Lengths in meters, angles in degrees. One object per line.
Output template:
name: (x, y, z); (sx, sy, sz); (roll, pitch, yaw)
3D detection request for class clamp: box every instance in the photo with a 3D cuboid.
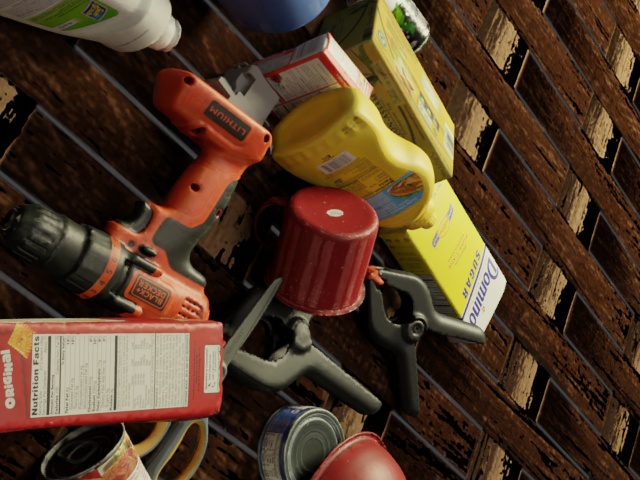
clamp: (0.099, 0.084, 1.082); (0.120, 0.039, 0.171); (-39, 119, -22)
clamp: (-0.024, 0.077, 0.966); (0.209, 0.036, 0.164); (7, 75, -43)

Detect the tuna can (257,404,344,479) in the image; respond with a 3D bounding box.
tuna can: (-0.016, 0.194, 0.974); (0.085, 0.034, 0.086); (2, 87, -47)

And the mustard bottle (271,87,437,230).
mustard bottle: (0.049, -0.060, 0.974); (0.191, 0.096, 0.058); (36, 37, -41)

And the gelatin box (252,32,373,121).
gelatin box: (-0.010, -0.138, 0.952); (0.073, 0.089, 0.030); (46, 42, -35)

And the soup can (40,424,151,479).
soup can: (-0.155, 0.195, 0.799); (0.068, 0.069, 0.102); (-43, 120, -39)

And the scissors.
scissors: (-0.104, 0.108, 0.863); (0.096, 0.016, 0.202); (26, 84, -35)

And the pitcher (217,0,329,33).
pitcher: (-0.049, -0.258, 0.815); (0.242, 0.149, 0.145); (48, 57, -73)

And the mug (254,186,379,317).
mug: (-0.006, 0.001, 0.934); (0.093, 0.117, 0.082); (-35, 148, -50)

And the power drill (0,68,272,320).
power drill: (-0.131, -0.034, 0.822); (0.184, 0.057, 0.187); (34, 78, -38)

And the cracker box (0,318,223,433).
cracker box: (-0.194, 0.087, 0.691); (0.213, 0.164, 0.072); (4, 83, -47)

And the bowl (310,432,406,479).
bowl: (0.038, 0.261, 0.980); (0.161, 0.055, 0.162); (-29, 128, -46)

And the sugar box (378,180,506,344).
sugar box: (0.134, 0.020, 1.133); (0.176, 0.048, 0.093); (52, 54, -31)

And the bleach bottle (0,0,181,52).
bleach bottle: (-0.201, -0.187, 0.756); (0.250, 0.103, 0.068); (20, 64, -52)
